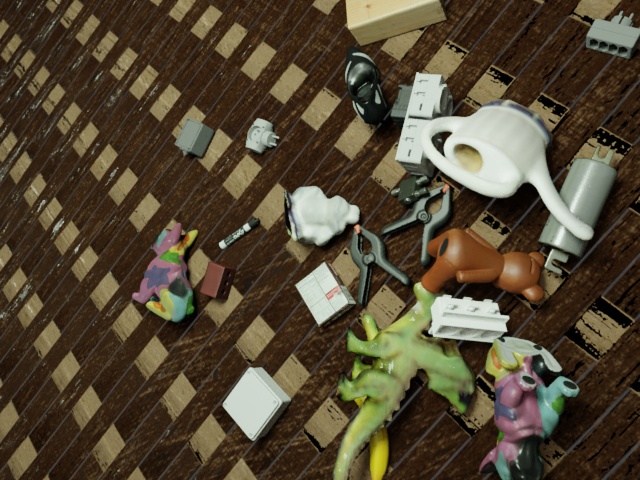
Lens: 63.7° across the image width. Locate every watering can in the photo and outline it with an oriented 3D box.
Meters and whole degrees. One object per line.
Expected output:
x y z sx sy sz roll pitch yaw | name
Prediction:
0.353 -0.142 0.937 0.351 0.101 0.228 34 56 21 | watering can

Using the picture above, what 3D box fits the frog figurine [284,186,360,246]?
0.003 -0.058 1.146 0.160 0.120 0.140 -8 61 -13 | frog figurine

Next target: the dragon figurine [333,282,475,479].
0.166 0.262 0.969 0.243 0.120 0.416 4 74 17 | dragon figurine
